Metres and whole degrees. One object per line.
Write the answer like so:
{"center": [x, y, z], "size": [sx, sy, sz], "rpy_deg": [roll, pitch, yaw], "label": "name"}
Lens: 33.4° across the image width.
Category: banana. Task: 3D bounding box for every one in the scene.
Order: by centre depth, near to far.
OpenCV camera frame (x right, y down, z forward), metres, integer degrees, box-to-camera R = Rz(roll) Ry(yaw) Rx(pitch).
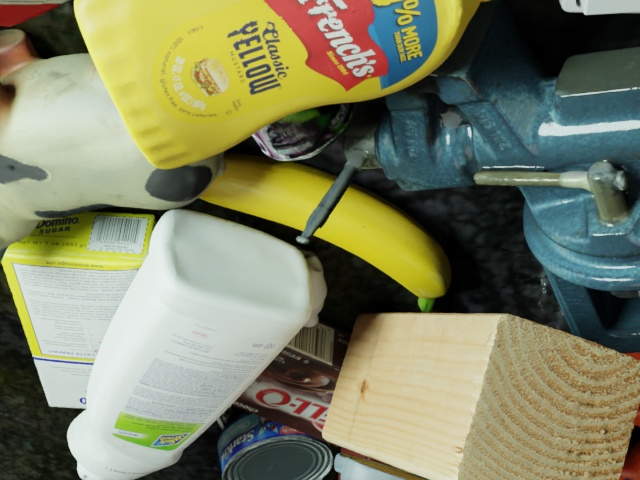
{"center": [0.010, -0.007, 0.630], "size": [0.197, 0.037, 0.070], "rpy_deg": [29, 134, -22], "label": "banana"}

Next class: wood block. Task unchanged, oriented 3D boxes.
{"center": [0.083, 0.096, 0.619], "size": [0.090, 0.091, 0.206], "rpy_deg": [20, 171, -16], "label": "wood block"}

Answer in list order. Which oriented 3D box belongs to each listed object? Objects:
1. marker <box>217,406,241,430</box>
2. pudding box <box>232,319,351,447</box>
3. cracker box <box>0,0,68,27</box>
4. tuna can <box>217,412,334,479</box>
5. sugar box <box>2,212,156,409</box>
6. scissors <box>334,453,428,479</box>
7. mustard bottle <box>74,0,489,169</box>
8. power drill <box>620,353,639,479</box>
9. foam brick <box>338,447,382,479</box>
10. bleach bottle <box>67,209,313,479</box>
{"center": [-0.079, 0.113, 0.795], "size": [0.020, 0.020, 0.121], "rpy_deg": [-5, 137, 15], "label": "marker"}
{"center": [-0.007, 0.097, 0.749], "size": [0.113, 0.039, 0.090], "rpy_deg": [27, 136, -20], "label": "pudding box"}
{"center": [-0.103, -0.153, 0.396], "size": [0.214, 0.072, 0.164], "rpy_deg": [-17, 178, 26], "label": "cracker box"}
{"center": [-0.035, 0.162, 0.814], "size": [0.086, 0.034, 0.086], "rpy_deg": [-9, 139, -8], "label": "tuna can"}
{"center": [-0.149, 0.052, 0.719], "size": [0.093, 0.048, 0.176], "rpy_deg": [4, 142, 1], "label": "sugar box"}
{"center": [0.093, 0.162, 0.651], "size": [0.201, 0.016, 0.096], "rpy_deg": [22, 171, -25], "label": "scissors"}
{"center": [0.002, -0.099, 0.448], "size": [0.191, 0.058, 0.096], "rpy_deg": [-18, 131, 4], "label": "mustard bottle"}
{"center": [0.208, 0.151, 0.763], "size": [0.184, 0.057, 0.188], "rpy_deg": [11, 141, -3], "label": "power drill"}
{"center": [0.048, 0.164, 0.787], "size": [0.053, 0.078, 0.051], "rpy_deg": [21, 136, -14], "label": "foam brick"}
{"center": [-0.105, 0.087, 0.677], "size": [0.102, 0.068, 0.251], "rpy_deg": [17, 135, -25], "label": "bleach bottle"}
